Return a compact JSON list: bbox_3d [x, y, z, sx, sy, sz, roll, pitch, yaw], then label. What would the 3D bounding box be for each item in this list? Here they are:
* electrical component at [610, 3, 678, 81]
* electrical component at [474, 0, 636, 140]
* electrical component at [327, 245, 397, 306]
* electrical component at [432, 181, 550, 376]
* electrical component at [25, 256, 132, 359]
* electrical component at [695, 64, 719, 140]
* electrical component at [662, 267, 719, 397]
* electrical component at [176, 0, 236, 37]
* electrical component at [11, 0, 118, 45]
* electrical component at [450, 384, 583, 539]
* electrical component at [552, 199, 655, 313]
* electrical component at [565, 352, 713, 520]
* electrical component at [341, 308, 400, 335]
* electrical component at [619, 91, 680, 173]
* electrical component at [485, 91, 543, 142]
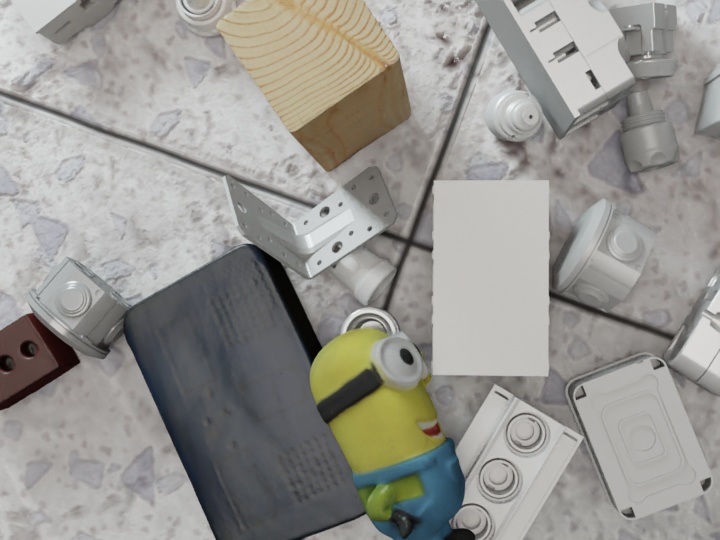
[{"bbox_3d":[0.225,-0.179,0.849,0.048,0.066,0.055,0,97,39],"label":"electrical component"},{"bbox_3d":[0.138,-0.203,0.831,0.060,0.105,0.186,-31,86,3],"label":"electrical component"},{"bbox_3d":[0.000,0.000,0.870,0.046,0.040,0.040,40,92,11],"label":"electrical component"},{"bbox_3d":[0.102,0.007,0.849,0.089,0.062,0.150,0,88,5],"label":"electrical component"},{"bbox_3d":[-0.224,0.031,0.868,0.080,0.080,0.051,40,86,5],"label":"electrical component"},{"bbox_3d":[0.321,-0.122,0.812,0.109,0.109,0.056,13,92,5],"label":"electrical component"},{"bbox_3d":[0.288,0.049,0.837,0.059,0.054,0.095,32,91,5],"label":"electrical component"},{"bbox_3d":[-0.129,-0.219,0.875,0.048,0.062,0.048,0,88,5],"label":"electrical component"},{"bbox_3d":[-0.214,-0.285,0.885,0.186,0.060,0.105,-37,86,3],"label":"electrical component"},{"bbox_3d":[0.108,0.160,0.844,0.079,0.063,0.121,31,91,5],"label":"electrical component"},{"bbox_3d":[0.187,-0.010,0.835,0.051,0.080,0.080,29,91,0],"label":"electrical component"},{"bbox_3d":[0.216,0.128,0.839,0.078,0.057,0.113,-22,87,4],"label":"electrical component"},{"bbox_3d":[0.009,0.052,0.859,0.045,0.055,0.045,0,88,5],"label":"electrical component"},{"bbox_3d":[0.226,-0.110,0.852,0.043,0.043,0.062,-13,86,4],"label":"electrical component"},{"bbox_3d":[0.125,-0.121,0.847,0.040,0.078,0.040,-1,99,-6],"label":"electrical component"}]
